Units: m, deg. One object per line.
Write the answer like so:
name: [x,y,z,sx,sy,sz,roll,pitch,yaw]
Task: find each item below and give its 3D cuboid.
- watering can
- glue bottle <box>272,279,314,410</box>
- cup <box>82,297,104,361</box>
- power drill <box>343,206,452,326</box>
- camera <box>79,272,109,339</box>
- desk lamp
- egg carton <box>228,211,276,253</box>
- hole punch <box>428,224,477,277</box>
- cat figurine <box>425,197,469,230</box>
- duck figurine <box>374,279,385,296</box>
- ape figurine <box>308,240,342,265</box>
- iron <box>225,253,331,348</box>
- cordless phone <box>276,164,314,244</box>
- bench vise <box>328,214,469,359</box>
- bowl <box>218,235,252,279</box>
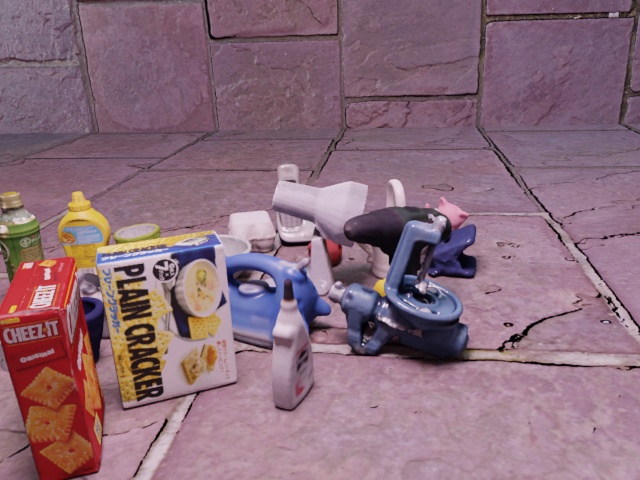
watering can: [0.158,-0.026,1.138,0.173,0.194,0.100,-12,22,-24]
glue bottle: [-0.039,0.132,0.757,0.037,0.173,0.078,5,22,20]
cup: [-0.378,0.149,0.860,0.118,0.095,0.091,-20,27,-40]
power drill: [0.128,0.041,0.937,0.230,0.208,0.075,-20,26,-39]
camera: [-0.400,0.100,0.988,0.143,0.101,0.136,-3,20,-3]
desk lamp: [-0.010,-0.008,1.078,0.203,0.214,0.118,-1,20,3]
egg carton: [-0.161,-0.020,1.336,0.107,0.069,0.150,-6,21,-11]
hole punch: [0.266,0.018,1.157,0.101,0.091,0.109,4,21,15]
cat figurine: [0.274,-0.044,1.286,0.067,0.118,0.127,-11,22,-23]
duck figurine: [0.146,0.065,1.048,0.105,0.086,0.077,-14,23,-28]
ape figurine: [0.011,0.004,1.218,0.078,0.092,0.076,-6,20,-9]
iron: [-0.116,0.080,0.951,0.257,0.141,0.119,8,22,25]
cordless phone: [-0.033,-0.087,1.336,0.148,0.185,0.094,-6,21,-10]
bench vise: [0.115,0.071,0.841,0.207,0.220,0.121,-3,20,-1]
bowl: [-0.217,0.050,1.143,0.167,0.075,0.167,-2,20,1]
